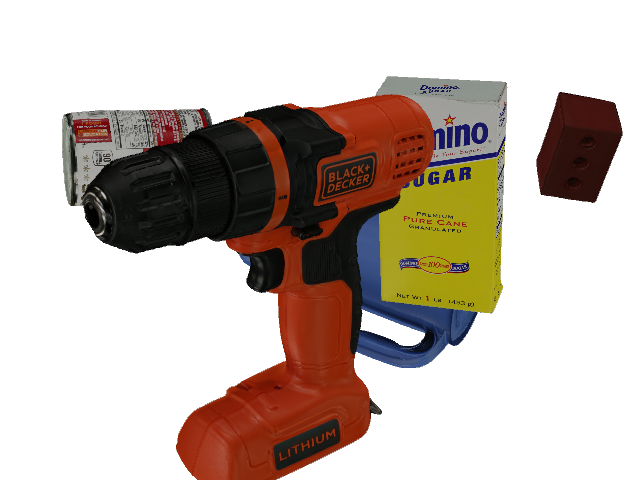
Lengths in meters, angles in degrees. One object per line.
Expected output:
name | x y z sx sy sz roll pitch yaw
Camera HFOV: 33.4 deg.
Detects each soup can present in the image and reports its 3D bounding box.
soup can | -0.132 -0.061 0.771 0.102 0.068 0.069 -4 1 -18

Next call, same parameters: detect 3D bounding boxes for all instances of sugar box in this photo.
sugar box | 0.091 -0.033 0.810 0.093 0.176 0.048 5 31 17

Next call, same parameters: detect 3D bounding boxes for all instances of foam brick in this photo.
foam brick | 0.227 -0.082 0.943 0.053 0.078 0.051 9 40 -1

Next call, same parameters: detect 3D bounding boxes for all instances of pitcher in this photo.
pitcher | 0.040 0.015 1.042 0.243 0.145 0.149 17 22 20

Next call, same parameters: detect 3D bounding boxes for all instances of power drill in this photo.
power drill | -0.027 0.028 0.510 0.184 0.188 0.057 -16 36 -36
